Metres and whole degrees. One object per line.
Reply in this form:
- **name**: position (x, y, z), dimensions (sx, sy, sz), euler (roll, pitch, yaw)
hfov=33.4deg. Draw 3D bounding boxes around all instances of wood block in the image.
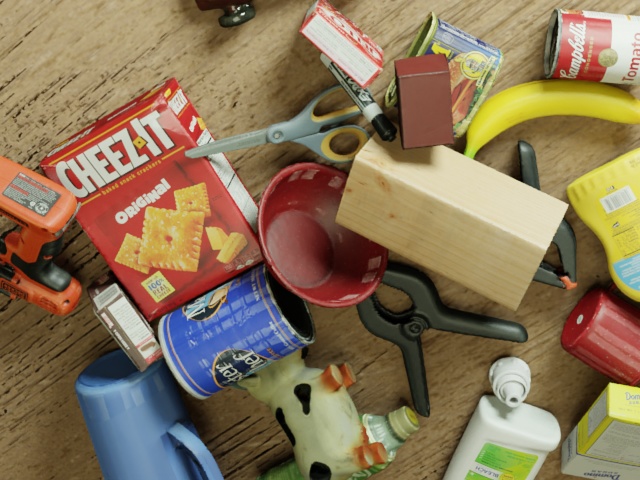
- **wood block**: position (0.132, -0.026, 1.083), dimensions (0.206, 0.090, 0.090), euler (26, 131, 10)

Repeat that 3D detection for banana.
- **banana**: position (0.233, -0.131, 1.092), dimensions (0.198, 0.037, 0.069), euler (-14, 109, 9)

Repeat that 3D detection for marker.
- **marker**: position (0.040, -0.146, 1.077), dimensions (0.020, 0.020, 0.121), euler (-43, 68, 21)

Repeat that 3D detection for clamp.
- **clamp**: position (0.211, -0.010, 1.151), dimensions (0.120, 0.039, 0.171), euler (-27, 102, 23)
- **clamp**: position (0.106, 0.102, 1.211), dimensions (0.210, 0.036, 0.165), euler (36, 112, -9)

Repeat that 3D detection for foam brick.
- **foam brick**: position (0.100, -0.134, 1.032), dimensions (0.051, 0.053, 0.078), euler (-5, 117, 4)

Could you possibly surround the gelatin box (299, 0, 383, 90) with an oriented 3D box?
- **gelatin box**: position (0.023, -0.197, 1.062), dimensions (0.089, 0.073, 0.030), euler (39, 111, -12)

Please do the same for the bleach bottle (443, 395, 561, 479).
- **bleach bottle**: position (0.195, 0.309, 1.284), dimensions (0.102, 0.068, 0.251), euler (17, 117, -2)

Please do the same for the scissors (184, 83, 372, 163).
- **scissors**: position (-0.032, -0.098, 1.114), dimensions (0.201, 0.016, 0.096), euler (-27, 120, -2)

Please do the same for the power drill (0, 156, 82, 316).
- **power drill**: position (-0.337, -0.008, 1.155), dimensions (0.184, 0.057, 0.188), euler (26, 144, -1)

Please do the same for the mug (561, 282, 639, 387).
- **mug**: position (0.324, 0.095, 1.167), dimensions (0.081, 0.093, 0.117), euler (31, 82, -4)

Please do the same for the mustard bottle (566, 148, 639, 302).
- **mustard bottle**: position (0.340, 0.007, 1.102), dimensions (0.096, 0.058, 0.191), euler (-29, 89, 26)

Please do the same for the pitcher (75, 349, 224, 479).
- **pitcher**: position (-0.192, 0.253, 1.255), dimensions (0.149, 0.145, 0.243), euler (-17, 109, -1)

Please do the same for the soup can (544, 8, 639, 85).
- **soup can**: position (0.277, -0.188, 1.047), dimensions (0.102, 0.068, 0.068), euler (6, 115, 2)

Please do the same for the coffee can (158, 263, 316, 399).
- **coffee can**: position (-0.090, 0.098, 1.161), dimensions (0.140, 0.102, 0.102), euler (-28, 109, 14)

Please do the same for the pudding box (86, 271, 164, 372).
- **pudding box**: position (-0.218, 0.090, 1.194), dimensions (0.039, 0.114, 0.090), euler (-36, 109, -6)

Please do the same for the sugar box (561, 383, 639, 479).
- **sugar box**: position (0.339, 0.221, 1.195), dimensions (0.093, 0.048, 0.176), euler (11, 150, -1)

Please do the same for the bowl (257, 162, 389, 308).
- **bowl**: position (-0.007, 0.001, 1.134), dimensions (0.162, 0.162, 0.055), euler (41, 145, -13)

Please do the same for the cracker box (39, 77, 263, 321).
- **cracker box**: position (-0.172, -0.040, 1.153), dimensions (0.164, 0.072, 0.213), euler (-27, 109, 16)

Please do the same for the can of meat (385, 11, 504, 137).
- **can of meat**: position (0.126, -0.165, 1.078), dimensions (0.084, 0.057, 0.102), euler (25, 115, -9)
